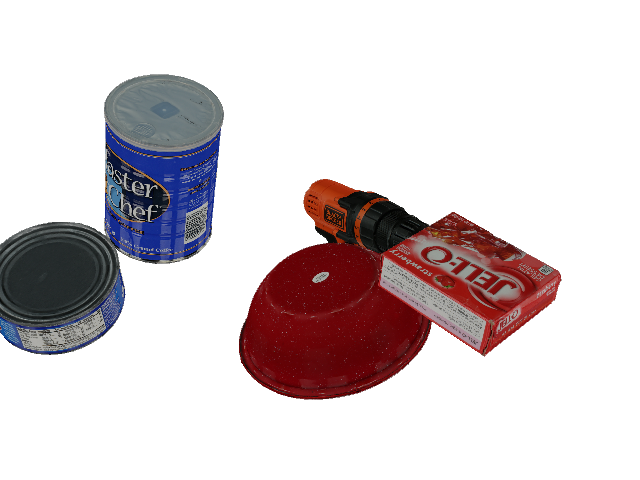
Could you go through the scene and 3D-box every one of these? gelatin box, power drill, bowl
[{"bbox_3d":[0.093,0.024,0.668,0.089,0.030,0.073,33,44,32],"label":"gelatin box"},{"bbox_3d":[0.046,0.044,1.074,0.057,0.188,0.185,-8,22,-33],"label":"power drill"},{"bbox_3d":[0.006,0.051,0.856,0.162,0.055,0.162,-10,36,7],"label":"bowl"}]

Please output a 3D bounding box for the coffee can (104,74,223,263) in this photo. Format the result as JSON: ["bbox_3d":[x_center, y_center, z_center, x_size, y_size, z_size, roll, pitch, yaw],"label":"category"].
[{"bbox_3d":[-0.144,-0.064,0.966,0.102,0.140,0.103,6,43,-6],"label":"coffee can"}]

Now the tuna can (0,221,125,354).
[{"bbox_3d":[-0.168,0.030,0.678,0.086,0.086,0.034,0,-42,2],"label":"tuna can"}]
